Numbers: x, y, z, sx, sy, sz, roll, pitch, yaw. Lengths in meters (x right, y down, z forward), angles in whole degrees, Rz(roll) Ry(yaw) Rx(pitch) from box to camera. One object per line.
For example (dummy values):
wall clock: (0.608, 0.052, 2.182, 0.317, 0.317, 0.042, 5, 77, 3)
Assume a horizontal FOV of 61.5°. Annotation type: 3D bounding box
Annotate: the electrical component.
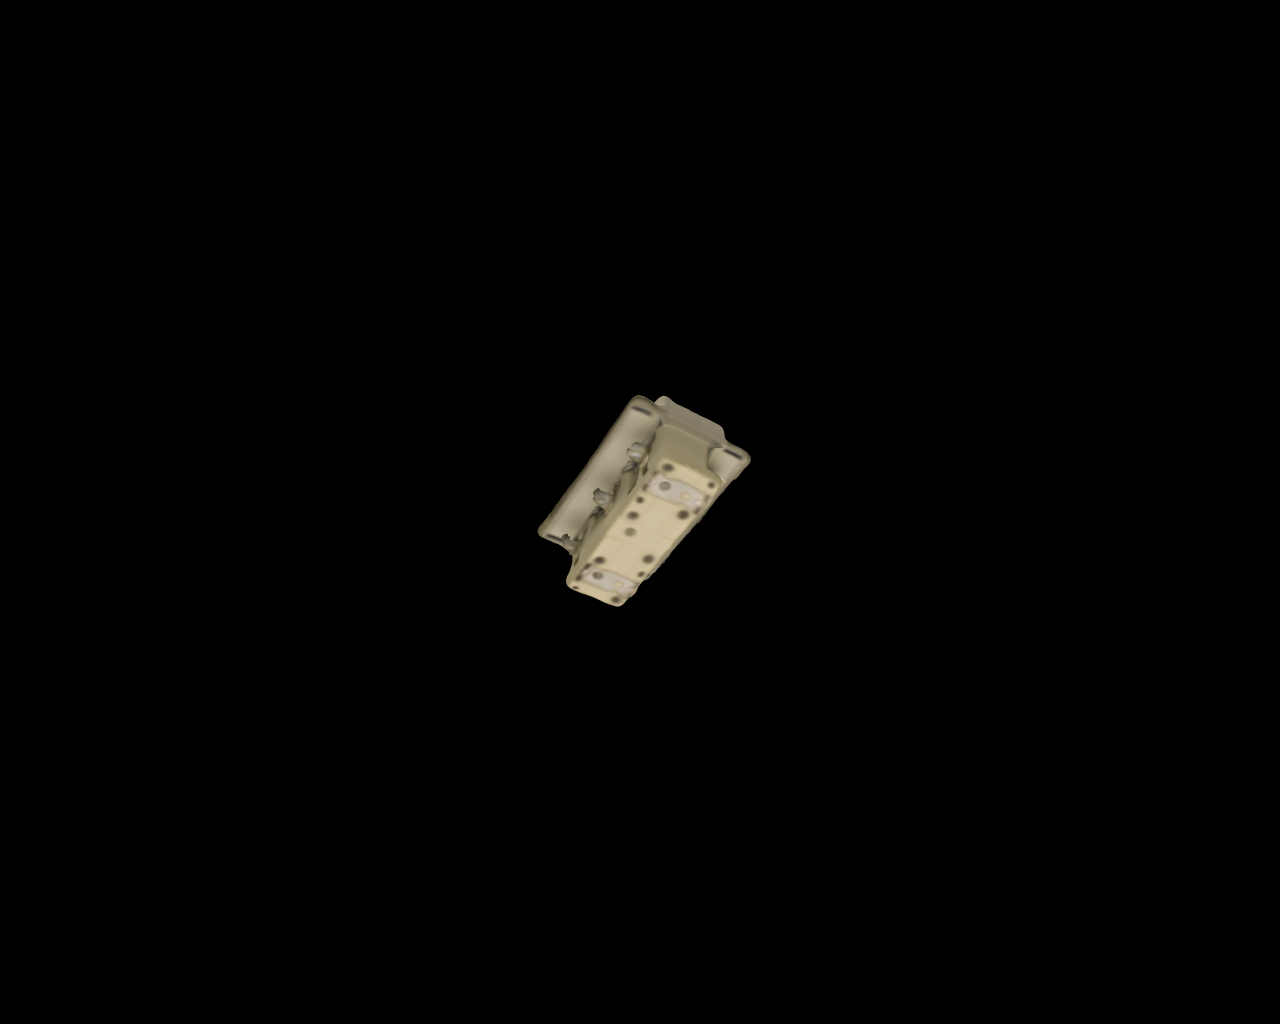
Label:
electrical component: (0.001, -0.003, 0.650, 0.079, 0.063, 0.121, 25, -54, -20)
